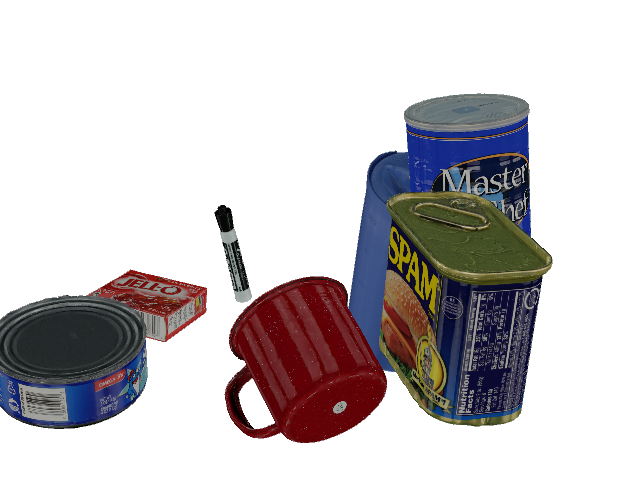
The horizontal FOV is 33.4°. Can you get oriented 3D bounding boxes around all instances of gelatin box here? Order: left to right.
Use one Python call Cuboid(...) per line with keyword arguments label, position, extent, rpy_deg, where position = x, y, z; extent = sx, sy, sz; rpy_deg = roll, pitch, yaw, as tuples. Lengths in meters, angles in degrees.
Cuboid(label="gelatin box", position=(-0.162, 0.059, 0.996), extent=(0.089, 0.030, 0.073), rpy_deg=(13, 23, 22))

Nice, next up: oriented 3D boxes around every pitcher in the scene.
Cuboid(label="pitcher", position=(0.100, 0.035, 1.172), extent=(0.145, 0.243, 0.149), rpy_deg=(25, 41, 18))

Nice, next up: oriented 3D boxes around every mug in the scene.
Cuboid(label="mug", position=(-0.016, 0.092, 0.741), extent=(0.117, 0.081, 0.093), rpy_deg=(-36, -35, 8))

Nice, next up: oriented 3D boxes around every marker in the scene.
Cuboid(label="marker", position=(-0.098, 0.015, 1.202), extent=(0.020, 0.121, 0.020), rpy_deg=(-9, 29, 5))

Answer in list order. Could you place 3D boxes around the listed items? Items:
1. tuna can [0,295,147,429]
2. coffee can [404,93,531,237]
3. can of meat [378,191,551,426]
Cuboid(label="tuna can", position=(-0.138, 0.066, 0.589), extent=(0.086, 0.034, 0.086), rpy_deg=(1, 28, -1))
Cuboid(label="coffee can", position=(0.126, -0.044, 0.904), extent=(0.103, 0.140, 0.103), rpy_deg=(-5, 20, 2))
Cuboid(label="can of meat", position=(0.067, 0.032, 0.532), extent=(0.057, 0.084, 0.102), rpy_deg=(-3, 24, -15))
